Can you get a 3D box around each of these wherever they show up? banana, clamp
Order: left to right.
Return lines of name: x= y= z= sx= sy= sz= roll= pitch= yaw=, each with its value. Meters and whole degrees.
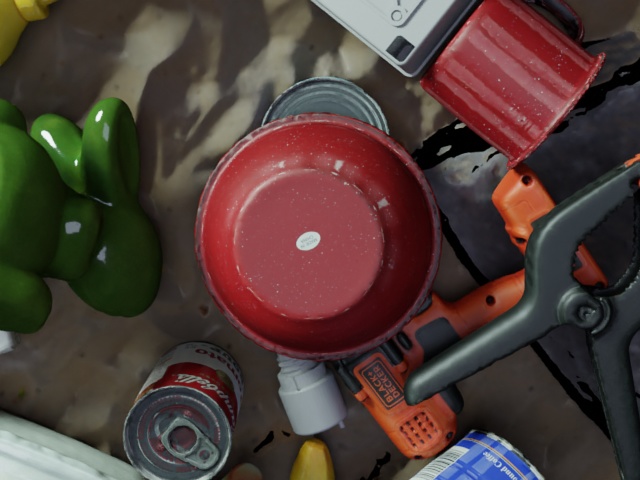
banana: x=0.018 y=0.235 z=0.763 sx=0.070 sy=0.037 sz=0.198 roll=-26 pitch=95 yaw=20
clamp: x=0.152 y=0.043 z=0.666 sx=0.164 sy=0.036 sz=0.210 roll=15 pitch=103 yaw=-1

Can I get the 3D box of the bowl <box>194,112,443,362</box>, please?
bowl: x=-0.004 y=0.001 z=0.665 sx=0.162 sy=0.055 sz=0.162 roll=1 pitch=95 yaw=6

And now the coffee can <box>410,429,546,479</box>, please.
coffee can: x=0.080 y=0.206 z=0.698 sx=0.140 sy=0.103 sz=0.103 roll=-33 pitch=100 yaw=-22

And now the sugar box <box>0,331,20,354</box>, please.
sugar box: x=-0.265 y=-0.002 z=0.706 sx=0.093 sy=0.048 sz=0.176 roll=-13 pitch=94 yaw=-8

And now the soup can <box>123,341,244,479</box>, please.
soup can: x=-0.088 y=0.113 z=0.710 sx=0.068 sy=0.102 sz=0.068 roll=0 pitch=101 yaw=1

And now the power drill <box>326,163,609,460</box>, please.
power drill: x=0.080 y=0.031 z=0.716 sx=0.188 sy=0.057 sz=0.184 roll=-36 pitch=98 yaw=9

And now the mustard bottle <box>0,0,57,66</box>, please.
mustard bottle: x=-0.253 y=-0.146 z=0.684 sx=0.191 sy=0.058 sz=0.096 roll=-12 pitch=96 yaw=4

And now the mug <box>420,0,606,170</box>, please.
mug: x=0.124 y=-0.114 z=0.675 sx=0.081 sy=0.093 sz=0.117 roll=38 pitch=68 yaw=-2

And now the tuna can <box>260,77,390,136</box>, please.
tuna can: x=0.003 y=-0.065 z=0.708 sx=0.086 sy=0.033 sz=0.086 roll=0 pitch=101 yaw=1
